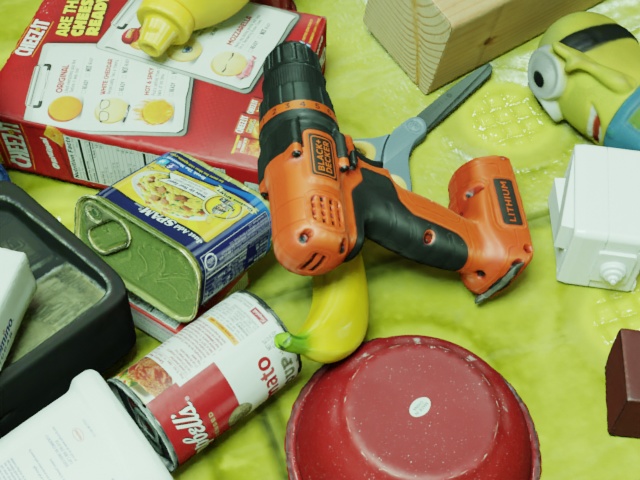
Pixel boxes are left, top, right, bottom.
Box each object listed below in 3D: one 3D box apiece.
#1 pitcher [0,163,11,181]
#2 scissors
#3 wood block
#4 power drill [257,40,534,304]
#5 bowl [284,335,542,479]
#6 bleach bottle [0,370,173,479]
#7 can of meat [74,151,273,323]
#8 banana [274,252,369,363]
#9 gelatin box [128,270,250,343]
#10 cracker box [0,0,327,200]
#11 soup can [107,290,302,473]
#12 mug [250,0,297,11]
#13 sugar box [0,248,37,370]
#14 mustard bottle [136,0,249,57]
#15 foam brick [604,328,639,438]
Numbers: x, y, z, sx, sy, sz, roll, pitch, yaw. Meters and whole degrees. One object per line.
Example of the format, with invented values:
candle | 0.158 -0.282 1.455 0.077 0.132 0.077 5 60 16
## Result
pitcher | -0.308 -0.096 0.739 0.149 0.145 0.243 -25 56 -16
scissors | 0.075 -0.066 0.801 0.201 0.016 0.096 -26 61 -18
wood block | 0.148 -0.214 0.857 0.205 0.091 0.090 -30 70 -21
power drill | 0.045 -0.042 0.713 0.187 0.057 0.184 14 50 -25
bowl | 0.059 0.116 0.648 0.162 0.055 0.162 1 54 -1
bleach bottle | -0.205 0.182 0.588 0.250 0.068 0.103 -33 69 -20
can of meat | -0.091 -0.007 0.683 0.102 0.057 0.083 30 43 21
banana | 0.005 0.016 0.700 0.037 0.069 0.197 -24 34 18
gelatin box | -0.104 0.027 0.722 0.089 0.030 0.073 28 58 19
cracker box | -0.117 -0.110 0.795 0.214 0.072 0.164 12 54 8
soup can | -0.070 0.085 0.658 0.102 0.068 0.069 -35 63 -24
mug | -0.070 -0.219 0.866 0.093 0.081 0.117 -25 59 -18
sugar box | -0.257 0.035 0.589 0.176 0.048 0.093 14 57 5
mustard bottle | -0.083 -0.213 0.777 0.096 0.058 0.191 18 67 16
foam brick | 0.223 0.093 0.671 0.078 0.051 0.053 6 55 3
